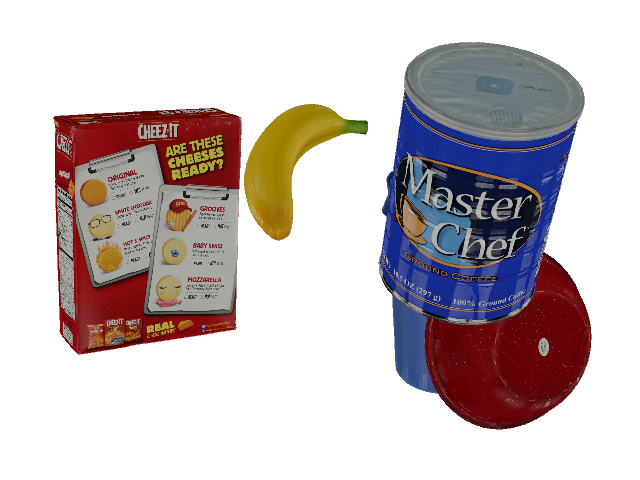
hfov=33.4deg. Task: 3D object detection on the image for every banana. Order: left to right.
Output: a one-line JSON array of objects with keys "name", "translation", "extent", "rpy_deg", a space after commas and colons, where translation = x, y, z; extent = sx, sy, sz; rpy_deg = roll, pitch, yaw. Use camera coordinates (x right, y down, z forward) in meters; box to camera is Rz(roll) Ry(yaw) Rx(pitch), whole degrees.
[{"name": "banana", "translation": [-0.023, -0.066, 0.859], "extent": [0.070, 0.037, 0.197], "rpy_deg": [14, 37, 16]}]

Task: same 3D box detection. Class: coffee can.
[{"name": "coffee can", "translation": [0.094, -0.034, 0.648], "extent": [0.103, 0.140, 0.103], "rpy_deg": [3, 37, -3]}]

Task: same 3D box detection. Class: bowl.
[{"name": "bowl", "translation": [0.171, 0.085, 0.896], "extent": [0.161, 0.162, 0.055], "rpy_deg": [0, 4, -22]}]

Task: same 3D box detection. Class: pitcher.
[{"name": "pitcher", "translation": [0.147, 0.038, 1.176], "extent": [0.149, 0.243, 0.145], "rpy_deg": [3, 24, 10]}]

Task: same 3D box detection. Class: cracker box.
[{"name": "cracker box", "translation": [-0.162, -0.013, 1.005], "extent": [0.163, 0.214, 0.072], "rpy_deg": [-7, 18, -30]}]
